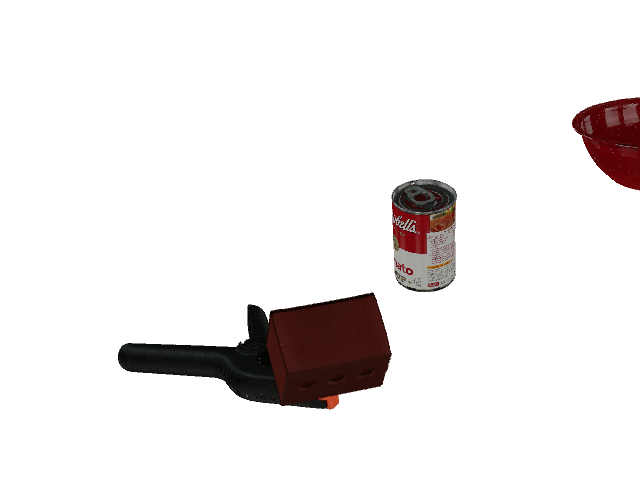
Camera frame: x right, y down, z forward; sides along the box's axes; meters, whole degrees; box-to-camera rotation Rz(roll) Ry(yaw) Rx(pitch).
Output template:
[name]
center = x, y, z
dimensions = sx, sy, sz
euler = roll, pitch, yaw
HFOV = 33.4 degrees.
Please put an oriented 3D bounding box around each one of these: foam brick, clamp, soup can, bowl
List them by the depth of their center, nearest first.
[foam brick]
center = 0.005, 0.077, 0.755
dimensions = 0.078, 0.051, 0.053
euler = -10, -33, -13
[clamp]
center = -0.054, 0.103, 0.955
dimensions = 0.210, 0.036, 0.164
euler = 11, 21, 38
[bowl]
center = 0.312, -0.085, 0.974
dimensions = 0.162, 0.055, 0.162
euler = -4, 23, 2
[soup can]
center = 0.111, -0.005, 1.136
dimensions = 0.068, 0.102, 0.068
euler = -3, 33, 2
